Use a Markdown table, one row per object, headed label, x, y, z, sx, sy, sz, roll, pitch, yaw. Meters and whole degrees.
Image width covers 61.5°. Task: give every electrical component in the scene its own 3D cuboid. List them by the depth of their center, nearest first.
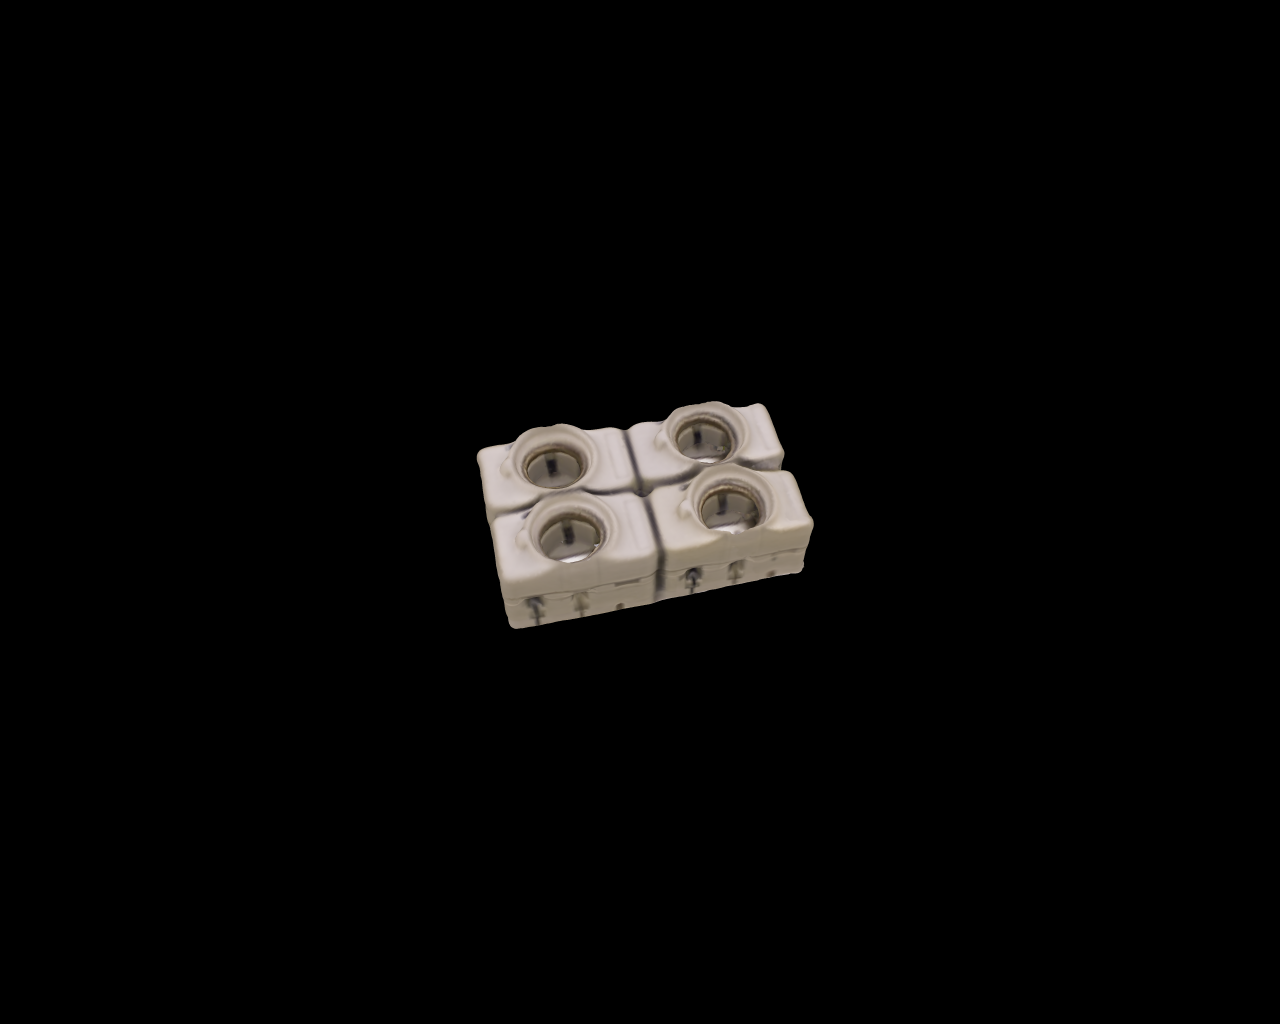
| label | x | y | z | sx | sy | sz | roll | pitch | yaw |
| --- | --- | --- | --- | --- | --- | --- | --- | --- | --- |
| electrical component | 0.001 | -0.003 | 0.650 | 0.186 | 0.105 | 0.060 | -10 | -36 | -8 |
